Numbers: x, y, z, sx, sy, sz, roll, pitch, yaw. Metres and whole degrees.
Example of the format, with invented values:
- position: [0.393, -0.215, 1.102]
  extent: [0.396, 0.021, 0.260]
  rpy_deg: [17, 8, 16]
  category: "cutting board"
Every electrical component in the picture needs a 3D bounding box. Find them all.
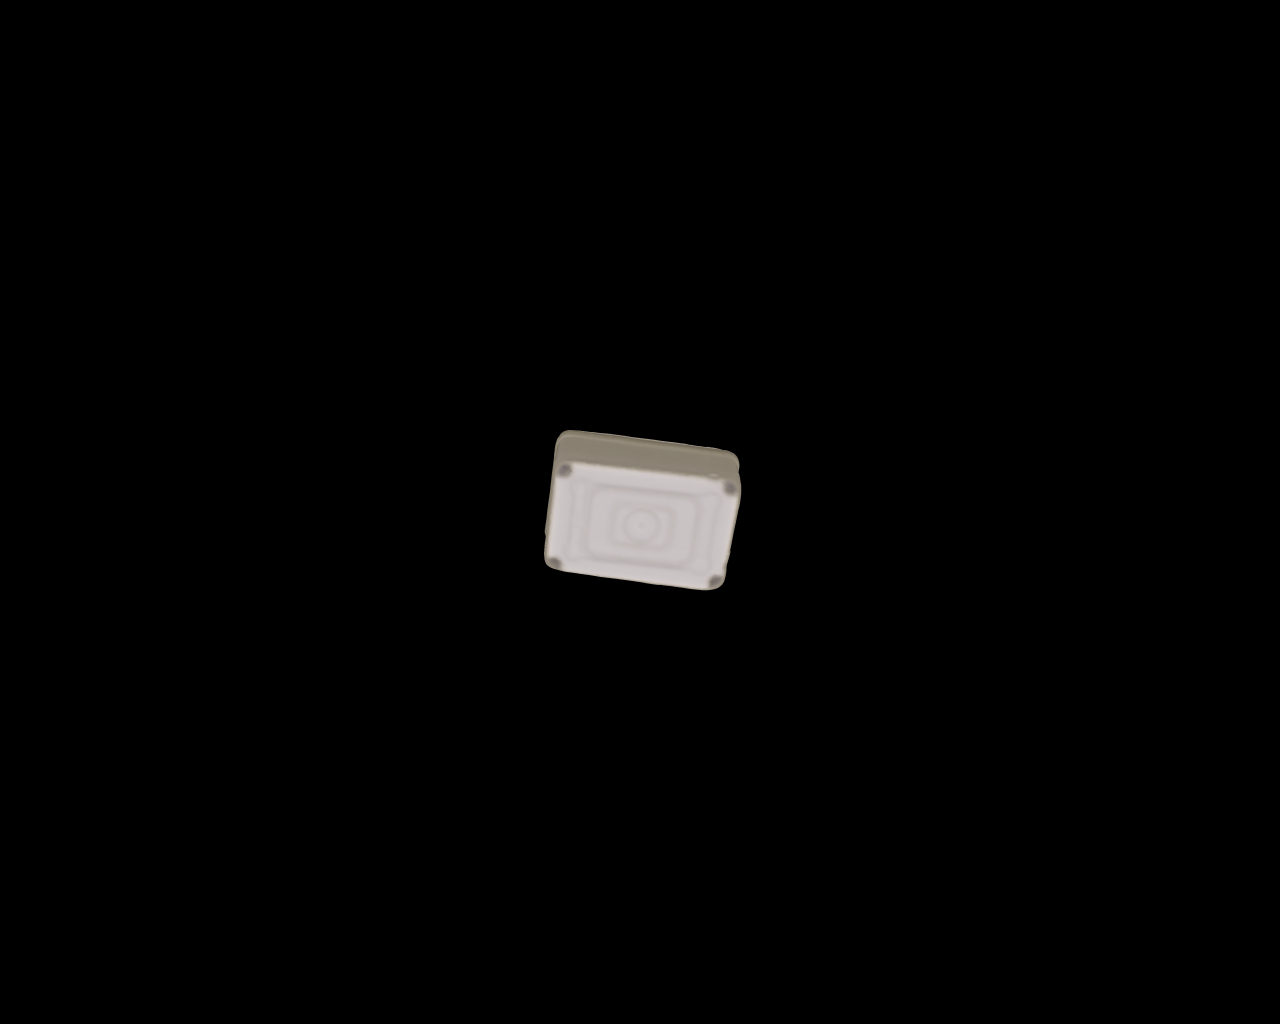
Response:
- position: [0.001, -0.003, 0.650]
  extent: [0.113, 0.078, 0.057]
  rpy_deg: [8, 24, -3]
  category: "electrical component"
